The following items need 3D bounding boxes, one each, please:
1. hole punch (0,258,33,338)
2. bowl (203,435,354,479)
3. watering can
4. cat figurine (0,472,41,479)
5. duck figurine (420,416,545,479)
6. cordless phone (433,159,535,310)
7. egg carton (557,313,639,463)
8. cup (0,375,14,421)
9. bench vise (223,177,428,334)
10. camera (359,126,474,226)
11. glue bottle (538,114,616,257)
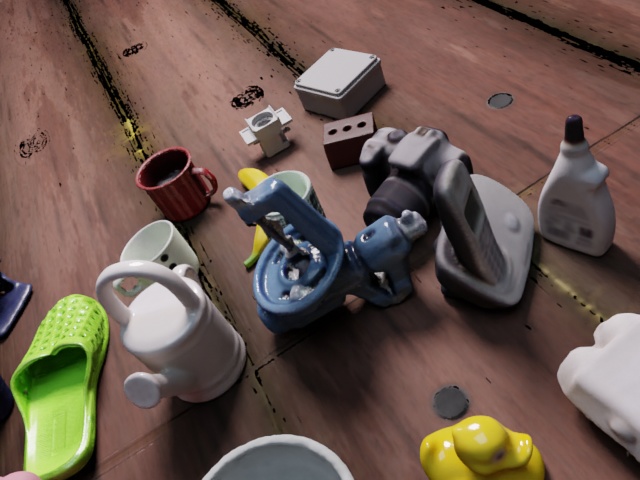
[{"bbox_3d":[-0.508,0.088,0.848,0.101,0.091,0.108,-5,48,20],"label":"hole punch"},{"bbox_3d":[-0.034,0.261,0.493,0.167,0.075,0.167,-12,46,14],"label":"bowl"},{"bbox_3d":[-0.161,0.095,0.615,0.101,0.194,0.172,-27,45,-1],"label":"watering can"},{"bbox_3d":[-0.284,0.282,0.554,0.067,0.118,0.127,-30,45,-4],"label":"cat figurine"},{"bbox_3d":[0.133,0.179,0.485,0.104,0.086,0.077,-1,50,23],"label":"duck figurine"},{"bbox_3d":[0.164,-0.030,0.590,0.094,0.185,0.148,2,51,26],"label":"cordless phone"},{"bbox_3d":[0.280,0.132,0.474,0.107,0.070,0.149,-37,46,-11],"label":"egg carton"},{"bbox_3d":[-0.439,0.184,0.728,0.091,0.095,0.117,-23,45,3],"label":"cup"},{"bbox_3d":[0.000,-0.004,0.615,0.207,0.220,0.121,-34,45,-7],"label":"bench vise"},{"bbox_3d":[0.100,-0.073,0.717,0.142,0.101,0.137,23,62,37],"label":"camera"},{"bbox_3d":[0.259,-0.056,0.580,0.077,0.173,0.037,27,65,39],"label":"glue bottle"}]
